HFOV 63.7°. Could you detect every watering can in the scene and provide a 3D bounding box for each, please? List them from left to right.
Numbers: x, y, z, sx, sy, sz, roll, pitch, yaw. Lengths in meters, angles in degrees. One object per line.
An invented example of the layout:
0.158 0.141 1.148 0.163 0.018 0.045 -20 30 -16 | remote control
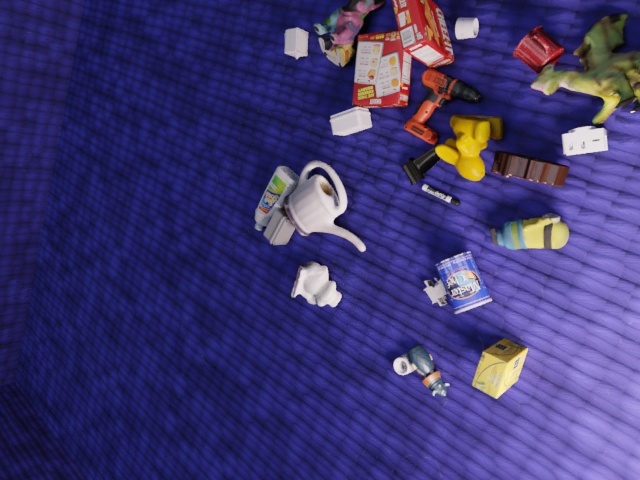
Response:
0.005 -0.083 1.654 0.221 0.352 0.104 -34 -19 33 | watering can

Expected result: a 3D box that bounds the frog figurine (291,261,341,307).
-0.003 0.147 1.684 0.159 0.137 0.123 17 5 -1 | frog figurine

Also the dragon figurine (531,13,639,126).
0.689 -0.411 1.154 0.407 0.246 0.121 -23 -20 21 | dragon figurine
